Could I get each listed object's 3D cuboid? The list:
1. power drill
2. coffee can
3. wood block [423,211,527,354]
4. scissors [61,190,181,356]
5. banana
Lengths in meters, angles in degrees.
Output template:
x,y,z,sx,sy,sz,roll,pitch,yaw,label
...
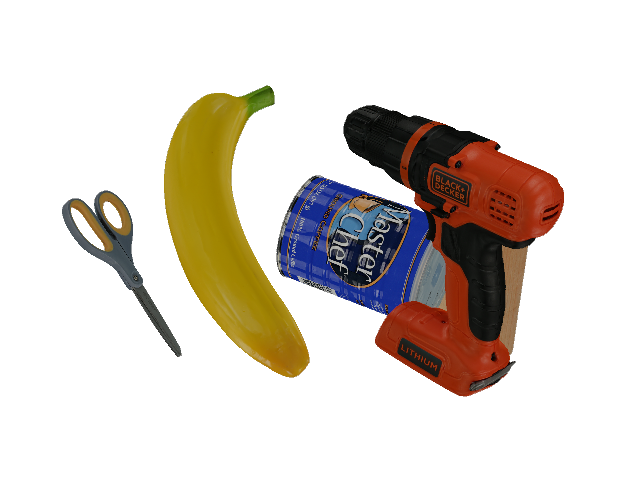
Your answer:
x,y,z,sx,sy,sz,roll,pitch,yaw,label
0.083,0.006,0.777,0.057,0.188,0.185,-24,38,-35,power drill
0.045,0.009,0.984,0.140,0.103,0.102,20,7,20,coffee can
0.166,0.030,1.170,0.090,0.206,0.090,19,24,34,wood block
-0.201,0.026,1.158,0.016,0.201,0.096,-28,21,32,scissors
-0.050,-0.015,0.586,0.069,0.198,0.037,-4,-33,-5,banana
